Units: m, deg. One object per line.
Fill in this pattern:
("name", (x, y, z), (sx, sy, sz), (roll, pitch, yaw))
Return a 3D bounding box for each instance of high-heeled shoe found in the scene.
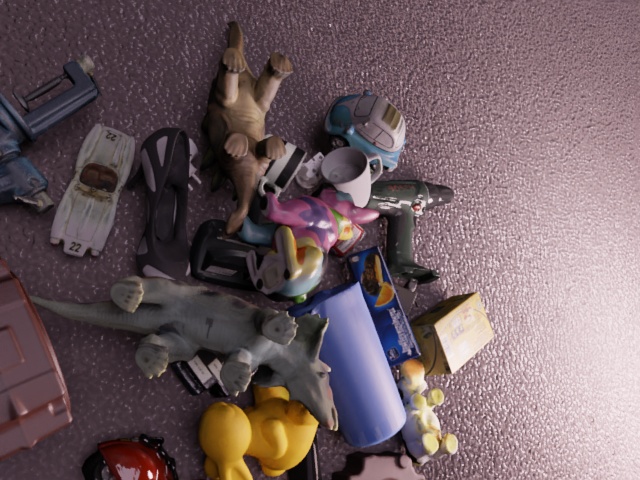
("high-heeled shoe", (-0.201, -0.031, 0.766), (0.086, 0.145, 0.248), (-13, 75, -59))

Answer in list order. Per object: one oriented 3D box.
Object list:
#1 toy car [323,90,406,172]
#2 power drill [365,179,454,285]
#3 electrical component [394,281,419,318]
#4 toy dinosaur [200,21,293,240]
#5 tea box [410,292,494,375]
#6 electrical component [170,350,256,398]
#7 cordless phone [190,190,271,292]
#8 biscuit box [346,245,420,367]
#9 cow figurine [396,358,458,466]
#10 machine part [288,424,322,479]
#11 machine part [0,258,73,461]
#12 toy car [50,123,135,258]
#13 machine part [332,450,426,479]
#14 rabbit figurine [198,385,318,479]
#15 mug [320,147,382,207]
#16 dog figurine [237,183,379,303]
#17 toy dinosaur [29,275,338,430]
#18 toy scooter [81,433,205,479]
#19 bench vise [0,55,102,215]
("toy car", (0.094, -0.197, 0.947), (0.161, 0.103, 0.109), (34, 62, -14))
("power drill", (0.179, -0.021, 1.034), (0.232, 0.086, 0.207), (6, 76, -27))
("electrical component", (0.144, 0.121, 0.992), (0.078, 0.045, 0.102), (17, 61, 6))
("toy dinosaur", (-0.130, -0.205, 0.836), (0.105, 0.198, 0.471), (13, 61, -24))
("tea box", (0.244, 0.171, 0.996), (0.169, 0.068, 0.098), (-20, 91, -45))
("electrical component", (-0.150, 0.164, 0.796), (0.134, 0.058, 0.115), (-35, 92, -33))
("cordless phone", (-0.128, -0.016, 0.865), (0.146, 0.088, 0.184), (15, 57, -25))
("biscuit box", (0.107, 0.114, 0.929), (0.063, 0.059, 0.202), (-20, 82, -2))
("cow figurine", (0.166, 0.295, 0.928), (0.068, 0.098, 0.167), (4, 54, -25))
("machine part", (-0.019, 0.349, 0.827), (0.084, 0.039, 0.139), (-4, 78, -23))
("machine part", (-0.357, 0.132, 0.599), (0.087, 0.201, 0.201), (-23, 87, -37))
("toy car", (-0.323, -0.071, 0.770), (0.073, 0.056, 0.201), (20, 65, -24))
("machine part", (0.096, 0.425, 0.858), (0.179, 0.056, 0.179), (8, 71, -27))
("rabbit figurine", (-0.104, 0.271, 0.749), (0.173, 0.122, 0.162), (26, 91, -49))
("mug", (0.059, -0.105, 0.942), (0.109, 0.107, 0.081), (-33, 57, -12))
("dog figurine", (-0.002, -0.002, 0.817), (0.219, 0.108, 0.191), (-2, 60, -39))
("toy dinosaur", (-0.146, 0.115, 0.701), (0.405, 0.192, 0.131), (20, 85, 2))
("toy scooter", (-0.213, 0.325, 0.698), (0.135, 0.075, 0.183), (-27, 92, -33))
("bench vise", (-0.390, -0.157, 0.714), (0.240, 0.129, 0.223), (-42, 86, -19))
